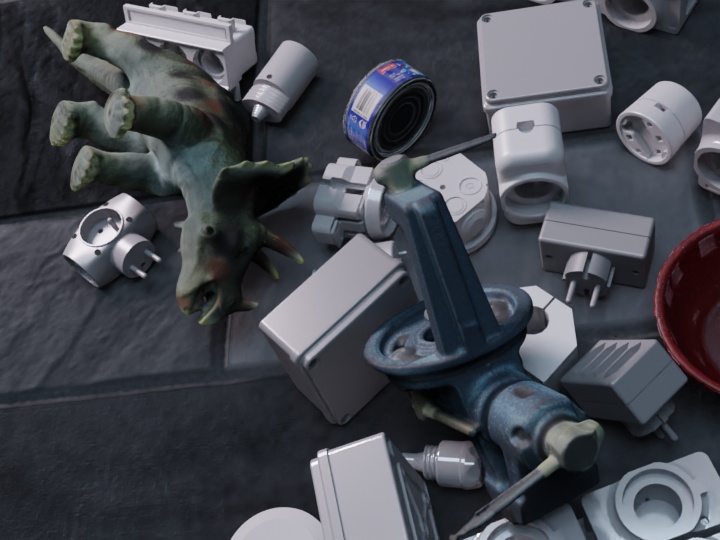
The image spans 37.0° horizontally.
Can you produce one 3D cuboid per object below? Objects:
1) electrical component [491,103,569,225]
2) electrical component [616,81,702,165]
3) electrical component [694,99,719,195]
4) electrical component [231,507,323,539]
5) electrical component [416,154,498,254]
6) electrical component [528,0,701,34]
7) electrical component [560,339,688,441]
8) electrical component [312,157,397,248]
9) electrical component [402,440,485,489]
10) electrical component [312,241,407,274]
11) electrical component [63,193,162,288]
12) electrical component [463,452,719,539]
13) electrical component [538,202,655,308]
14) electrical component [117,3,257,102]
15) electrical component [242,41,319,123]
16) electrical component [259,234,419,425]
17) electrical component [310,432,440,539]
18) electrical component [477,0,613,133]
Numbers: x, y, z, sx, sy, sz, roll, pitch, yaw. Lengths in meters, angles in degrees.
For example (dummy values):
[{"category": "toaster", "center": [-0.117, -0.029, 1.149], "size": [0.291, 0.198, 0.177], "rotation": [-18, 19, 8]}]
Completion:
[{"category": "electrical component", "center": [0.139, -0.081, 0.870], "size": [0.054, 0.095, 0.059], "rotation": [-7, 57, 10]}, {"category": "electrical component", "center": [0.250, -0.123, 0.894], "size": [0.055, 0.055, 0.047], "rotation": [36, 69, 30]}, {"category": "electrical component", "center": [0.339, -0.076, 0.820], "size": [0.150, 0.089, 0.061], "rotation": [30, 70, 28]}, {"category": "electrical component", "center": [-0.053, 0.213, 0.761], "size": [0.080, 0.051, 0.080], "rotation": [-7, 57, 10]}, {"category": "electrical component", "center": [0.073, -0.055, 0.897], "size": [0.080, 0.051, 0.080], "rotation": [-7, 57, 10]}, {"category": "electrical component", "center": [0.212, -0.289, 0.977], "size": [0.186, 0.105, 0.060], "rotation": [24, 67, 26]}, {"category": "electrical component", "center": [0.198, 0.092, 0.765], "size": [0.047, 0.083, 0.075], "rotation": [-42, 96, -13]}, {"category": "electrical component", "center": [0.000, -0.056, 0.914], "size": [0.057, 0.058, 0.078], "rotation": [9, 61, 22]}, {"category": "electrical component", "center": [0.060, 0.141, 0.787], "size": [0.061, 0.035, 0.035], "rotation": [1, 59, 18]}, {"category": "electrical component", "center": [0.000, 0.000, 0.888], "size": [0.078, 0.040, 0.040], "rotation": [-8, 57, 10]}, {"category": "electrical component", "center": [-0.209, -0.019, 0.950], "size": [0.079, 0.044, 0.077], "rotation": [31, 70, 29]}, {"category": "electrical component", "center": [0.162, 0.203, 0.706], "size": [0.186, 0.060, 0.105], "rotation": [-21, 56, 1]}, {"category": "electrical component", "center": [0.181, -0.004, 0.840], "size": [0.083, 0.047, 0.075], "rotation": [11, 62, 20]}, {"category": "electrical component", "center": [-0.167, -0.218, 1.053], "size": [0.121, 0.078, 0.063], "rotation": [16, 42, 22]}, {"category": "electrical component", "center": [-0.077, -0.172, 1.014], "size": [0.043, 0.043, 0.081], "rotation": [21, 66, 25]}, {"category": "electrical component", "center": [-0.008, 0.047, 0.820], "size": [0.109, 0.108, 0.056], "rotation": [-42, 56, -13]}, {"category": "electrical component", "center": [0.018, 0.181, 0.720], "size": [0.056, 0.108, 0.108], "rotation": [-20, 56, 9]}, {"category": "electrical component", "center": [0.162, -0.176, 0.948], "size": [0.109, 0.056, 0.108], "rotation": [-6, 57, 10]}]
